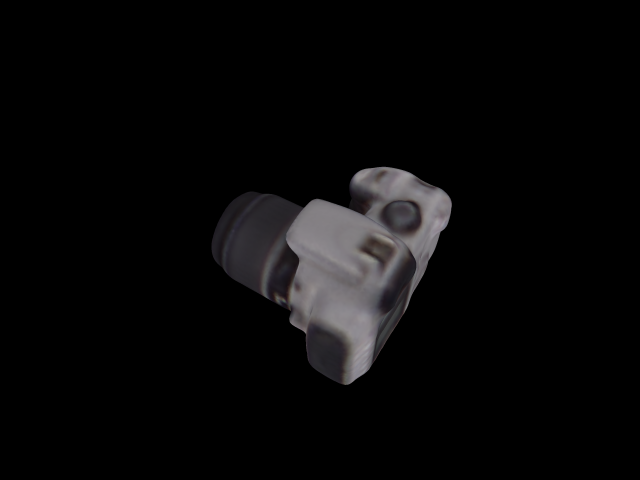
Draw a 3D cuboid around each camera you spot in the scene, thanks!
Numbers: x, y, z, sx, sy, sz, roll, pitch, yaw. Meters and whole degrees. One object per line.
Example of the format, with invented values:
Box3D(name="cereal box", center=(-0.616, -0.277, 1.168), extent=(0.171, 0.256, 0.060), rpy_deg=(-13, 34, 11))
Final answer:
Box3D(name="camera", center=(0.004, 0.001, 0.400), extent=(0.136, 0.101, 0.143), rpy_deg=(26, 60, 17))
